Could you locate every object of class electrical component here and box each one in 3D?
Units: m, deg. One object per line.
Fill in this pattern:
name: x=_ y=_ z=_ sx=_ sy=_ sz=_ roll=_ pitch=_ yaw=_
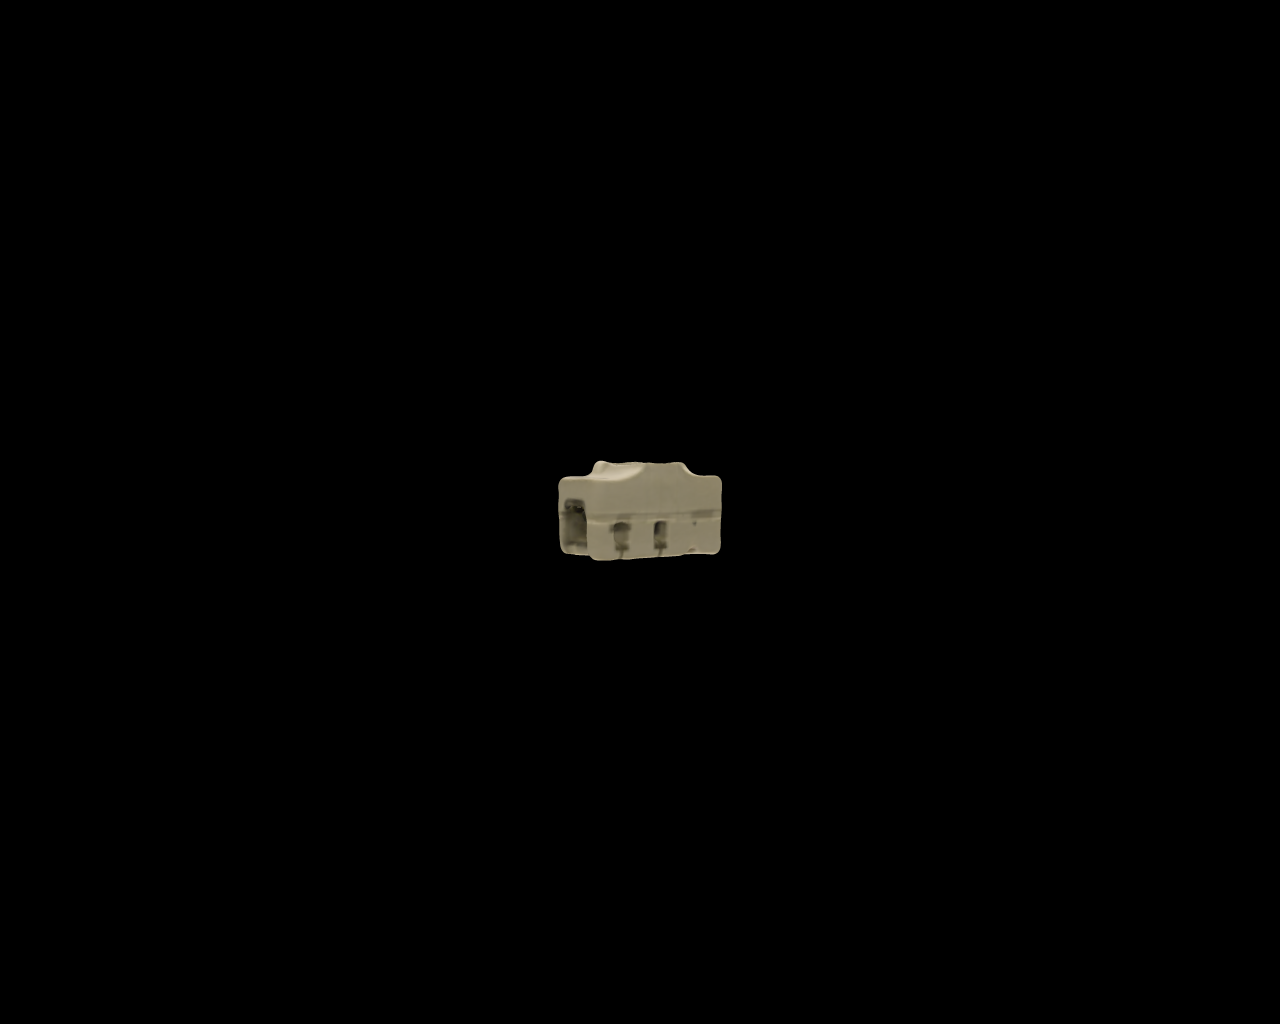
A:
electrical component: x=0.001 y=-0.003 z=0.650 sx=0.089 sy=0.055 sz=0.050 roll=-2 pitch=4 yaw=-31
